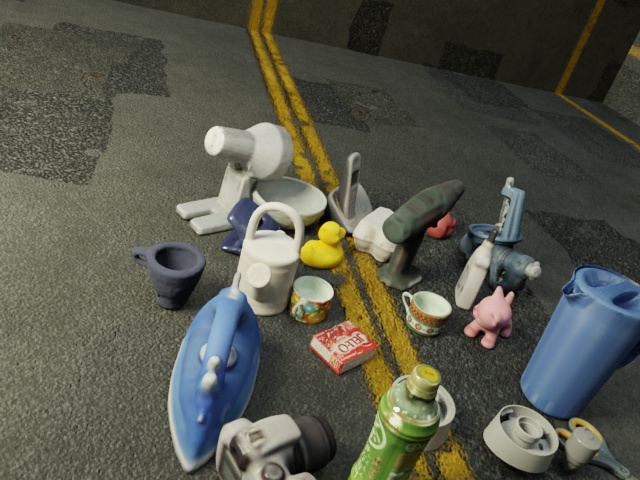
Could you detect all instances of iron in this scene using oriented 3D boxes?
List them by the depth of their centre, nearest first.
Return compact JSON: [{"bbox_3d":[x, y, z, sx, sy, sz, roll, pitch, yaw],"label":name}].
[{"bbox_3d":[-0.138,0.162,0.772,0.119,0.141,0.258,12,31,-6],"label":"iron"}]

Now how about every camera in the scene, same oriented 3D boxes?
[{"bbox_3d":[-0.038,0.267,0.691,0.137,0.101,0.142,-9,39,-36],"label":"camera"}]

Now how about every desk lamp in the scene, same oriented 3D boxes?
[{"bbox_3d":[-0.169,-0.135,1.167,0.204,0.213,0.117,-16,43,-42],"label":"desk lamp"}]

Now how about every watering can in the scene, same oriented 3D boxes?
[{"bbox_3d":[-0.082,0.029,0.962,0.101,0.194,0.172,5,32,-18],"label":"watering can"}]

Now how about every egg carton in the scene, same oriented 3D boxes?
[{"bbox_3d":[0.141,-0.015,1.262,0.107,0.069,0.151,28,33,19],"label":"egg carton"}]

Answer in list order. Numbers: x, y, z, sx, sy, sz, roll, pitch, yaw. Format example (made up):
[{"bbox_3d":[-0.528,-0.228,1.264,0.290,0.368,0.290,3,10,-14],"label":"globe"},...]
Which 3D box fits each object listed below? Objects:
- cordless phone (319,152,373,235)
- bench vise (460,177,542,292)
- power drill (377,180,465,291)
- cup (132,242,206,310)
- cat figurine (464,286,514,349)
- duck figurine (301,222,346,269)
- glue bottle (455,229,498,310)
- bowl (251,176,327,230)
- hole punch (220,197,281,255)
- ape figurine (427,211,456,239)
[{"bbox_3d":[0.078,-0.115,1.281,0.094,0.185,0.148,26,32,16],"label":"cordless phone"},{"bbox_3d":[0.415,-0.010,1.238,0.122,0.220,0.206,-16,44,-42],"label":"bench vise"},{"bbox_3d":[0.194,-0.011,1.144,0.075,0.208,0.230,34,35,27],"label":"power drill"},{"bbox_3d":[-0.249,0.061,0.928,0.118,0.095,0.091,15,31,-2],"label":"cup"},{"bbox_3d":[0.325,0.135,1.060,0.067,0.118,0.128,35,35,28],"label":"cat figurine"},{"bbox_3d":[0.011,0.004,1.153,0.105,0.086,0.077,-15,43,-41],"label":"duck figurine"},{"bbox_3d":[0.314,0.052,1.135,0.037,0.173,0.078,18,31,3],"label":"glue bottle"},{"bbox_3d":[-0.073,-0.071,1.245,0.167,0.075,0.167,12,31,-7],"label":"bowl"},{"bbox_3d":[-0.129,-0.023,1.124,0.101,0.091,0.109,19,31,4],"label":"hole punch"},{"bbox_3d":[0.292,-0.055,1.376,0.077,0.092,0.076,28,33,18],"label":"ape figurine"}]
